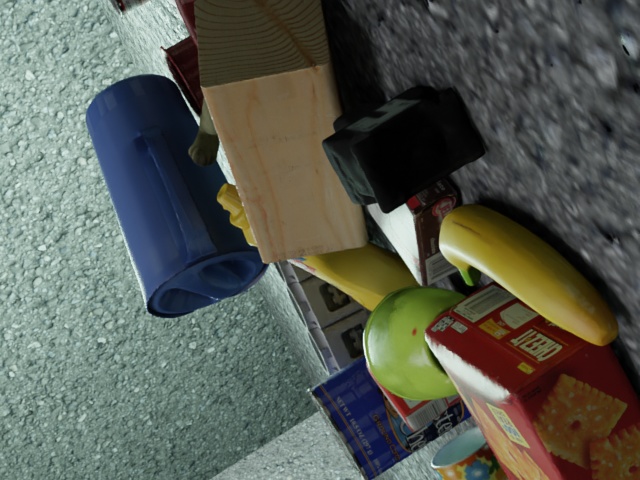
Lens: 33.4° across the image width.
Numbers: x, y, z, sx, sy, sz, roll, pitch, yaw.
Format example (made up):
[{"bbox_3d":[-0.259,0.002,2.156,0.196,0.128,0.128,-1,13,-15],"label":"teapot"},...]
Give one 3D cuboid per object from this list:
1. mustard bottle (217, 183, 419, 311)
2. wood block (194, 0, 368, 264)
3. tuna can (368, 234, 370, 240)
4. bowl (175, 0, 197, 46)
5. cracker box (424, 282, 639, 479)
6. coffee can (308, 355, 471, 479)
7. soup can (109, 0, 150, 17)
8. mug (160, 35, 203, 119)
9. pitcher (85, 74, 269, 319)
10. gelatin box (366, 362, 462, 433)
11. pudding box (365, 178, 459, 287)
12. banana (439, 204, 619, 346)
[{"bbox_3d":[-0.006,0.002,0.946,0.191,0.058,0.096,30,179,-22],"label":"mustard bottle"},{"bbox_3d":[-0.024,-0.082,0.799,0.206,0.090,0.091,75,-174,-53],"label":"wood block"},{"bbox_3d":[0.016,-0.024,1.116,0.086,0.033,0.086,58,173,11],"label":"tuna can"},{"bbox_3d":[-0.080,-0.205,0.910,0.162,0.055,0.162,57,166,21],"label":"bowl"},{"bbox_3d":[0.161,0.143,0.675,0.213,0.072,0.164,60,173,-14],"label":"cracker box"},{"bbox_3d":[0.074,0.146,0.994,0.103,0.140,0.103,58,173,11],"label":"coffee can"},{"bbox_3d":[-0.178,-0.284,1.097,0.068,0.102,0.068,58,173,11],"label":"soup can"},{"bbox_3d":[-0.117,-0.189,1.155,0.093,0.081,0.117,62,172,-20],"label":"mug"},{"bbox_3d":[-0.157,-0.054,1.106,0.144,0.149,0.243,1,-123,-50],"label":"pitcher"},{"bbox_3d":[0.095,0.112,0.916,0.073,0.089,0.030,52,172,46],"label":"gelatin box"},{"bbox_3d":[0.063,-0.029,0.770,0.090,0.039,0.113,57,170,30],"label":"pudding box"},{"bbox_3d":[0.112,0.012,0.634,0.069,0.037,0.198,42,178,-15],"label":"banana"}]
